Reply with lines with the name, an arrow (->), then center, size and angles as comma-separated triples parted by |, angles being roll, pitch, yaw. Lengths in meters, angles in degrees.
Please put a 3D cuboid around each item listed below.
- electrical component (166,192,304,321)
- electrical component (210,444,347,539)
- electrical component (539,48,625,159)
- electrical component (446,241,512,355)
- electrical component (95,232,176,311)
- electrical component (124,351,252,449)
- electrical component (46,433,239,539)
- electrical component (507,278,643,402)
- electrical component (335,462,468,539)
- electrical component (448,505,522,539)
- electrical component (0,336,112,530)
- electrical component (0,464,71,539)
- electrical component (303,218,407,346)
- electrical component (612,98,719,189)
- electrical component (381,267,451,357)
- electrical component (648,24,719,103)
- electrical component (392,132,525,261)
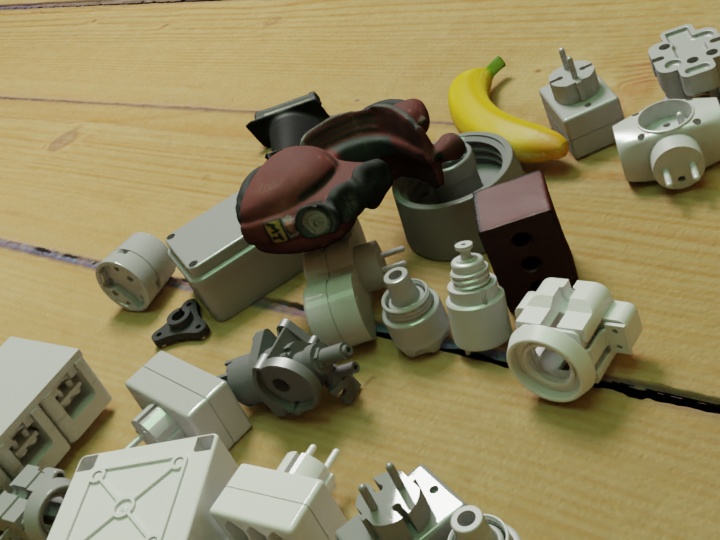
electrical component -> -0.096, -0.021, 0.898 | 0.113, 0.057, 0.078 | -34, 35, -11
electrical component -> -0.039, 0.138, 0.660 | 0.066, 0.047, 0.076 | 4, 44, 36
electrical component -> 0.175, -0.143, 0.867 | 0.047, 0.076, 0.065 | -24, 34, 4
electrical component -> 0.077, 0.018, 0.722 | 0.040, 0.078, 0.040 | -12, 22, 5
electrical component -> -0.194, 0.000, 0.937 | 0.055, 0.055, 0.047 | 1, 39, 34
electrical component -> -0.136, 0.108, 0.762 | 0.083, 0.047, 0.076 | 17, 52, 45
electrical component -> -0.136, 0.166, 0.677 | 0.109, 0.056, 0.108 | -12, 37, 19
electrical component -> 0.127, 0.044, 0.669 | 0.078, 0.058, 0.057 | 7, 43, 39
electrical component -> 0.022, 0.137, 0.595 | 0.066, 0.076, 0.047 | -36, 35, -14
electrical component -> 0.065, 0.149, 0.565 | 0.048, 0.062, 0.048 | -17, 35, 12
electrical component -> -0.271, 0.128, 0.809 | 0.089, 0.061, 0.150 | 5, 45, 38
electrical component -> -0.219, 0.166, 0.742 | 0.055, 0.048, 0.066 | -1, 40, 43
electrical component -> 0.000, 0.000, 0.813 | 0.074, 0.052, 0.138 | -18, 35, 10
electrical component -> 0.230, -0.086, 0.785 | 0.077, 0.044, 0.079 | -15, 36, 16
electrical component -> 0.035, 0.026, 0.746 | 0.043, 0.062, 0.043 | -17, 35, 13
electrical component -> 0.259, -0.147, 0.835 | 0.058, 0.057, 0.078 | -18, 35, 12
electrical component -> 0.077, -0.065, 0.842 | 0.108, 0.060, 0.108 | -17, 35, 13
